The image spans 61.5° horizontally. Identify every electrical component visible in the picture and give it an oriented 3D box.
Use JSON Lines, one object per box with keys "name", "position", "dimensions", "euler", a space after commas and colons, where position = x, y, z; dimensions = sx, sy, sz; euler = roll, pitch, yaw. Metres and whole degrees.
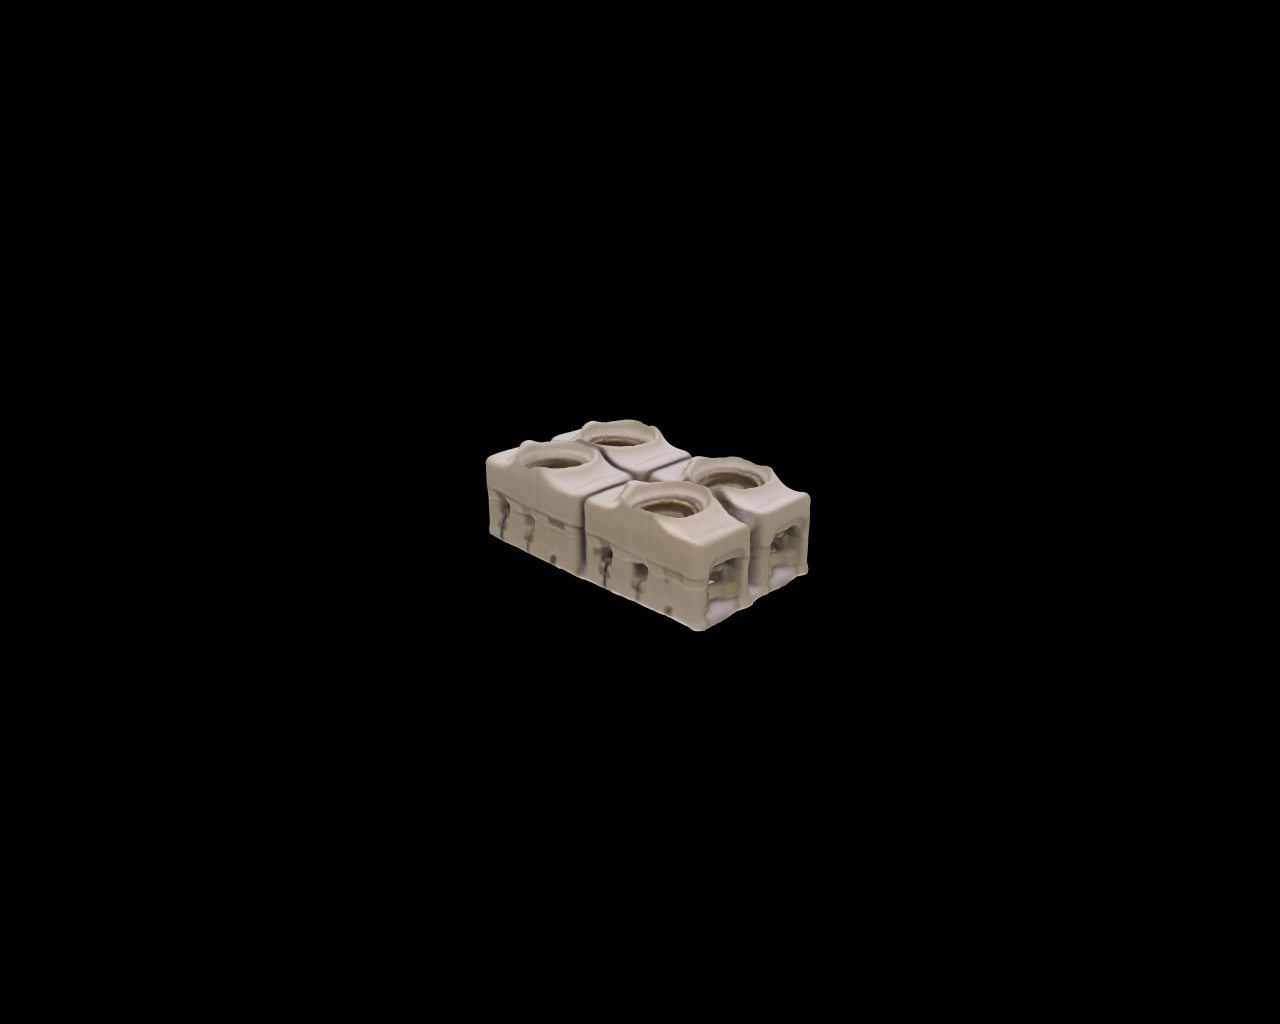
{"name": "electrical component", "position": [0.001, -0.003, 0.650], "dimensions": [0.105, 0.060, 0.186], "euler": [-22, 32, -40]}
